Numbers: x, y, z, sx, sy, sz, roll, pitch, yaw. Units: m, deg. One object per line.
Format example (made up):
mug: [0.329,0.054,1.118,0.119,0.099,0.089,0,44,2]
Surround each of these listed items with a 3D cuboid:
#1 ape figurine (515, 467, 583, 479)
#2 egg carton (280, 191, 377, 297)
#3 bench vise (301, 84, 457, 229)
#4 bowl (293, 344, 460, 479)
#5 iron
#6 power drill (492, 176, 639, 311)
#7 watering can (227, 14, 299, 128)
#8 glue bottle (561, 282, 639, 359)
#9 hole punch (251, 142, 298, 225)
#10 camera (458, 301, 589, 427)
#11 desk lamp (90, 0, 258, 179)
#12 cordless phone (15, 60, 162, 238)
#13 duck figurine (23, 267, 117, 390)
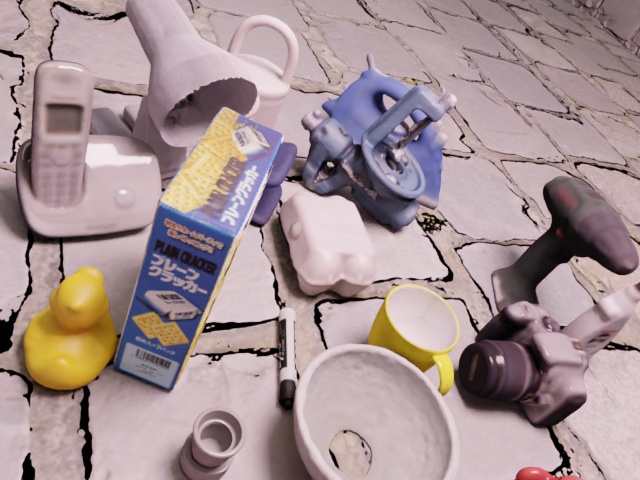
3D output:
ape figurine: [0.230,0.259,0.561,0.076,0.092,0.078,28,38,-1]
egg carton: [0.007,0.003,0.724,0.107,0.069,0.150,5,44,-27]
bench vise: [0.077,-0.133,0.796,0.208,0.219,0.121,19,39,-13]
bowl: [0.043,0.186,0.540,0.168,0.074,0.167,17,40,-15]
iron: [0.131,-0.184,0.948,0.258,0.141,0.119,44,41,18]
power drill: [0.330,0.022,0.790,0.076,0.208,0.229,21,39,-10]
watering can: [-0.092,-0.215,0.803,0.101,0.194,0.172,6,44,-26]
glue bottle: [0.381,0.103,0.761,0.078,0.173,0.037,0,46,-31]
hole punch: [-0.091,-0.089,0.748,0.101,0.091,0.108,24,39,-6]
camera: [0.238,0.139,0.691,0.137,0.100,0.143,9,43,-24]
desk lamp: [-0.186,-0.171,0.681,0.118,0.213,0.203,-20,59,-44]
cordless phone: [-0.230,-0.093,0.591,0.148,0.185,0.094,-10,52,-39]
duck figurine: [-0.214,0.070,0.501,0.078,0.086,0.104,16,40,-16]
